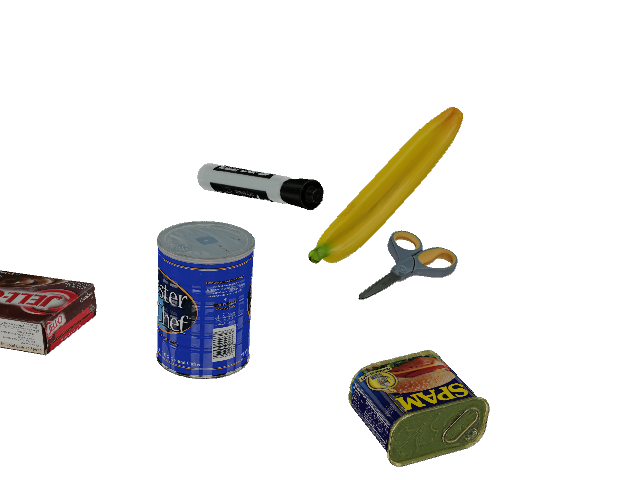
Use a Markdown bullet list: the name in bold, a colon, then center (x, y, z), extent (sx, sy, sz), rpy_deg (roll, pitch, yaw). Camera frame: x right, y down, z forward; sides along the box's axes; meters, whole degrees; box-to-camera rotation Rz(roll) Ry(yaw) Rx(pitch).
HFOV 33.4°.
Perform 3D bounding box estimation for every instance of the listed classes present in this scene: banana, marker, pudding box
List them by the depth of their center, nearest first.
- **marker**: center (-0.040, -0.036, 0.692), extent (0.020, 0.020, 0.121), rpy_deg (0, 8, -39)
- **pudding box**: center (-0.278, 0.065, 0.985), extent (0.114, 0.039, 0.090), rpy_deg (5, 20, 18)
- **banana**: center (0.061, -0.043, 0.990), extent (0.037, 0.197, 0.070), rpy_deg (43, -9, -4)

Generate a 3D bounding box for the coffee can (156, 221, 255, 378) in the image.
- **coffee can**: center (-0.124, 0.062, 1.144), extent (0.103, 0.140, 0.103), rpy_deg (3, 22, -2)

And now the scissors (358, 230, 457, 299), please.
- **scissors**: center (0.084, 0.026, 1.259), extent (0.201, 0.016, 0.096), rpy_deg (-10, 40, -45)

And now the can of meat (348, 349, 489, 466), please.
- **can of meat**: center (0.087, 0.149, 0.968), extent (0.102, 0.057, 0.084), rpy_deg (-10, 32, -24)
